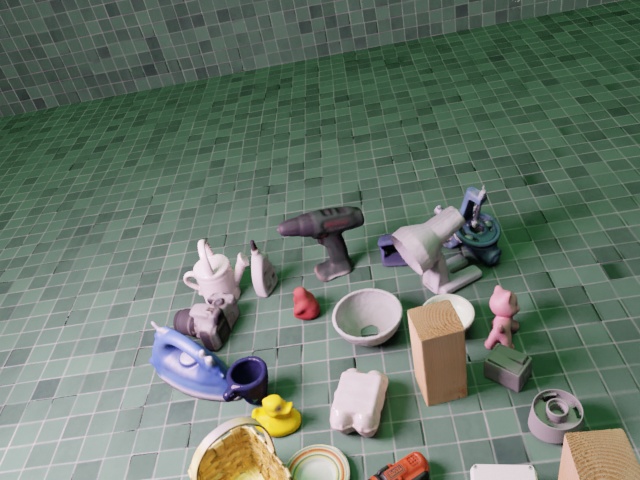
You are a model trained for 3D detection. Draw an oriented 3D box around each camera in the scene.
[{"bbox_3d":[-0.297,0.195,1.461,0.136,0.101,0.143,4,41,21],"label":"camera"}]

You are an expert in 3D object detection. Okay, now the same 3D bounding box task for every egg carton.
[{"bbox_3d":[0.082,0.337,1.195,0.107,0.069,0.150,1,40,18],"label":"egg carton"}]

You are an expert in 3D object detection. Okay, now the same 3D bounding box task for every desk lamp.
[{"bbox_3d":[0.285,0.029,1.407,0.203,0.214,0.117,-25,39,-15],"label":"desk lamp"}]

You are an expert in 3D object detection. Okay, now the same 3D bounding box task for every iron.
[{"bbox_3d":[-0.293,0.274,1.326,0.257,0.142,0.119,17,47,33],"label":"iron"}]

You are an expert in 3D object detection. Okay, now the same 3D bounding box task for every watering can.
[{"bbox_3d":[-0.277,0.079,1.526,0.173,0.194,0.100,-26,39,-16],"label":"watering can"}]

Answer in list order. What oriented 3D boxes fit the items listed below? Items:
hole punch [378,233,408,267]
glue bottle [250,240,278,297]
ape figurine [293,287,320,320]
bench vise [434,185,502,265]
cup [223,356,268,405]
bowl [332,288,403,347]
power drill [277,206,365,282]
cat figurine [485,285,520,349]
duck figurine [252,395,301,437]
[{"bbox_3d":[0.210,0.009,1.555,0.108,0.091,0.101,-6,38,10],"label":"hole punch"},{"bbox_3d":[-0.158,0.068,1.521,0.037,0.173,0.078,8,43,26],"label":"glue bottle"},{"bbox_3d":[-0.042,0.154,1.444,0.075,0.092,0.078,20,48,35],"label":"ape figurine"},{"bbox_3d":[0.370,-0.053,1.480,0.206,0.220,0.122,17,47,33],"label":"bench vise"},{"bbox_3d":[-0.159,0.327,1.257,0.091,0.095,0.118,19,48,35],"label":"cup"},{"bbox_3d":[0.116,0.196,1.359,0.167,0.075,0.167,-8,38,7],"label":"bowl"},{"bbox_3d":[0.014,0.005,1.521,0.230,0.209,0.075,-22,38,-11],"label":"power drill"},{"bbox_3d":[0.408,0.167,1.275,0.067,0.118,0.128,6,41,23],"label":"cat figurine"},{"bbox_3d":[-0.097,0.361,1.205,0.104,0.086,0.077,-2,39,14],"label":"duck figurine"}]
